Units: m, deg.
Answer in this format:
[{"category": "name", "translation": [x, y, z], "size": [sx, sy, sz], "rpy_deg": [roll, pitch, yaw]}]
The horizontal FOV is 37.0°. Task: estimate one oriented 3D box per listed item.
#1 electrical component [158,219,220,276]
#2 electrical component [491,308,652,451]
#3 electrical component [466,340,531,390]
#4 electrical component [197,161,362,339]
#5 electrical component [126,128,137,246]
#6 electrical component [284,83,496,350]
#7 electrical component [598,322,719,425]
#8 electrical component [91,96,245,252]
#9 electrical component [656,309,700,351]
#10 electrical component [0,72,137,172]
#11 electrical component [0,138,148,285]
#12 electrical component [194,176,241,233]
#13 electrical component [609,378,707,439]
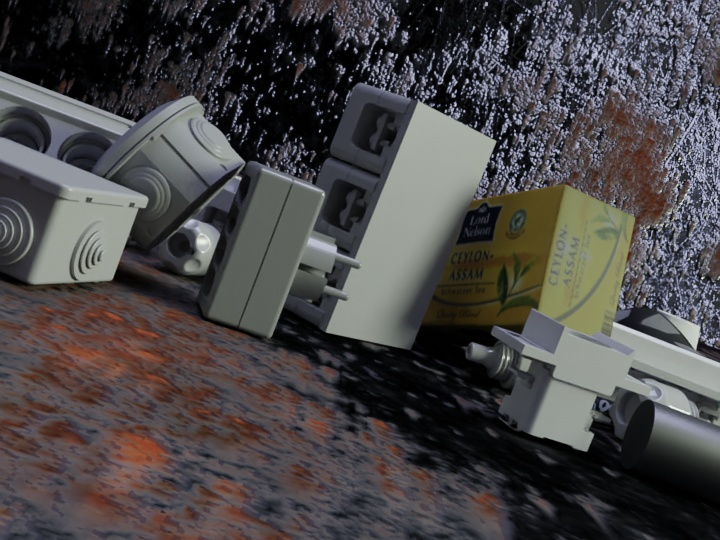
[{"category": "electrical component", "translation": [-0.101, -0.013, 0.675], "size": [0.035, 0.035, 0.061], "rpy_deg": [23, 3, 16]}, {"category": "electrical component", "translation": [0.109, 0.061, 0.583], "size": [0.081, 0.063, 0.042], "rpy_deg": [20, 4, -18]}, {"category": "electrical component", "translation": [0.099, 0.061, 0.705], "size": [0.061, 0.035, 0.035], "rpy_deg": [18, 6, -12]}, {"category": "electrical component", "translation": [-0.037, -0.006, 0.578], "size": [0.076, 0.083, 0.047], "rpy_deg": [20, 5, -15]}, {"category": "electrical component", "translation": [-0.150, -0.055, 0.703], "size": [0.063, 0.081, 0.042], "rpy_deg": [55, 20, 22]}, {"category": "electrical component", "translation": [0.013, -0.034, 0.695], "size": [0.062, 0.150, 0.089], "rpy_deg": [26, 7, 40]}, {"category": "electrical component", "translation": [0.202, 0.080, 0.762], "size": [0.121, 0.063, 0.078], "rpy_deg": [21, 5, 1]}, {"category": "electrical component", "translation": [-0.106, -0.052, 0.586], "size": [0.051, 0.080, 0.080], "rpy_deg": [48, 4, -3]}, {"category": "electrical component", "translation": [0.294, 0.084, 1.016], "size": [0.044, 0.077, 0.079], "rpy_deg": [21, 5, -11]}, {"category": "electrical component", "translation": [-0.203, -0.068, 0.635], "size": [0.121, 0.078, 0.063], "rpy_deg": [20, -23, -13]}, {"category": "electrical component", "translation": [-0.163, -0.030, 0.512], "size": [0.100, 0.048, 0.100], "rpy_deg": [22, 5, 11]}, {"category": "electrical component", "translation": [-0.130, -0.052, 0.807], "size": [0.150, 0.061, 0.089], "rpy_deg": [22, 5, 14]}, {"category": "electrical component", "translation": [0.193, 0.095, 0.681], "size": [0.062, 0.043, 0.043], "rpy_deg": [20, 5, -23]}]
